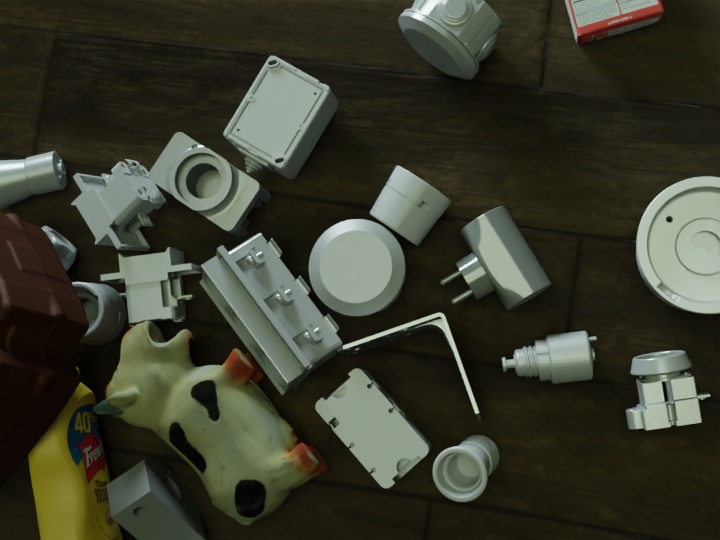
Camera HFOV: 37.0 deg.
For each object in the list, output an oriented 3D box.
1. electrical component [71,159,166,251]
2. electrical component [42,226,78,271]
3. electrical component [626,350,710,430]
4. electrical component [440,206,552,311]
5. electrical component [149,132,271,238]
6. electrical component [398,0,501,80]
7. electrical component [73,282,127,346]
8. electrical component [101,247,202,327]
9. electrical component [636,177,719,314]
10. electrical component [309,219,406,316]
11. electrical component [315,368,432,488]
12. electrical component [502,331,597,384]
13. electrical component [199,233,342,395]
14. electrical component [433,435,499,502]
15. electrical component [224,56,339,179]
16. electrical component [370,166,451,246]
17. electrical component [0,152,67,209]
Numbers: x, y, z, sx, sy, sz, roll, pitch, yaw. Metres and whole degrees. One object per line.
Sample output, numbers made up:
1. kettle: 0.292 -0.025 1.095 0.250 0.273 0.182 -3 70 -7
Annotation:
1. electrical component: -0.208 -0.058 0.936 0.064 0.042 0.081 -41 73 18
2. electrical component: -0.283 -0.004 0.950 0.043 0.043 0.062 41 92 10
3. electrical component: 0.245 0.095 0.864 0.066 0.048 0.055 -9 90 7
4. electrical component: 0.106 -0.001 0.895 0.079 0.043 0.077 -31 80 4
5. electrical component: -0.130 -0.073 0.930 0.089 0.056 0.050 33 89 10
6. electrical component: 0.076 -0.202 0.905 0.080 0.080 0.051 37 85 10
7. electrical component: -0.238 0.037 0.937 0.055 0.047 0.055 -1 83 8
8. electrical component: -0.178 0.016 0.934 0.081 0.042 0.063 -7 84 8
9. electrical component: 0.274 -0.016 0.864 0.108 0.060 0.108 -1 83 8
10. electrical component: 0.000 0.000 0.906 0.080 0.051 0.080 -1 83 8
11. electrical component: 0.013 0.129 0.887 0.050 0.056 0.089 -42 80 1
12. electrical component: 0.156 0.073 0.881 0.078 0.040 0.040 -7 83 7
13. electrical component: -0.074 0.035 0.905 0.063 0.078 0.121 -34 79 -19
14. electrical component: 0.089 0.156 0.868 0.044 0.065 0.044 2 96 21
15. electrical component: -0.069 -0.123 0.924 0.062 0.061 0.096 31 89 10
16. electrical component: 0.041 -0.053 0.905 0.055 0.055 0.047 34 93 10
17. electrical component: -0.297 -0.083 0.963 0.065 0.044 0.044 -13 82 2
